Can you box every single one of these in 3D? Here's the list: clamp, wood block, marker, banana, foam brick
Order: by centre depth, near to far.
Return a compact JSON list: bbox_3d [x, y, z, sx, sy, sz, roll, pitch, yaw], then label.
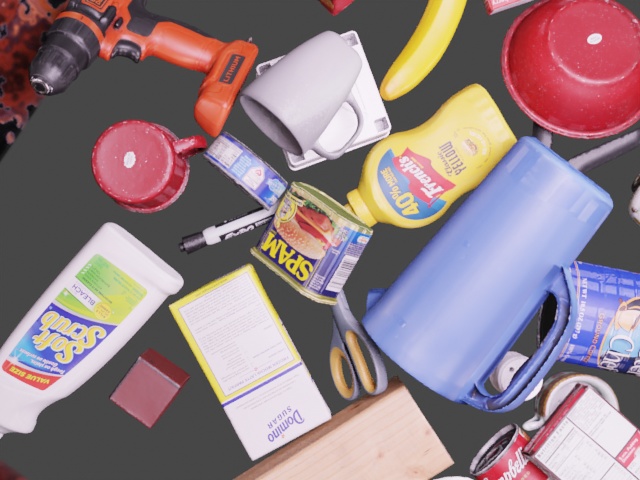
[{"bbox_3d":[0.016,0.229,1.049,0.206,0.091,0.090,-33,90,-1],"label":"wood block"},{"bbox_3d":[-0.167,0.145,1.054,0.053,0.078,0.051,36,91,0],"label":"foam brick"},{"bbox_3d":[0.112,-0.230,1.073,0.069,0.037,0.198,14,95,-34],"label":"banana"},{"bbox_3d":[0.230,-0.084,1.083,0.120,0.039,0.171,43,88,13],"label":"clamp"},{"bbox_3d":[-0.086,-0.014,1.085,0.121,0.020,0.020,-21,90,-1],"label":"marker"}]

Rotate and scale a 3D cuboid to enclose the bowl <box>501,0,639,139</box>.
[{"bbox_3d":[0.264,-0.184,1.055,0.162,0.055,0.162,1,73,-3],"label":"bowl"}]

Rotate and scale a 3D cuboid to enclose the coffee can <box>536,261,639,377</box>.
[{"bbox_3d":[0.296,0.080,1.049,0.140,0.103,0.103,11,89,-1],"label":"coffee can"}]

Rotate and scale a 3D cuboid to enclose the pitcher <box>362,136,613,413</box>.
[{"bbox_3d":[0.168,0.033,1.004,0.149,0.145,0.243,35,102,-12],"label":"pitcher"}]

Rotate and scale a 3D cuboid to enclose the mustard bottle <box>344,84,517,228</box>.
[{"bbox_3d":[0.100,-0.067,1.061,0.192,0.058,0.096,-31,101,9],"label":"mustard bottle"}]

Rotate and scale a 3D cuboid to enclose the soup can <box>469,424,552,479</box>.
[{"bbox_3d":[0.208,0.243,1.064,0.102,0.068,0.068,44,89,-1],"label":"soup can"}]

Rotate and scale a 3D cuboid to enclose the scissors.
[{"bbox_3d":[0.013,0.075,1.080,0.016,0.096,0.202,-9,57,-30],"label":"scissors"}]

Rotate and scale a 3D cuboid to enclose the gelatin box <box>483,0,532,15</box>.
[{"bbox_3d":[0.203,-0.279,1.087,0.089,0.030,0.073,-18,90,-1],"label":"gelatin box"}]

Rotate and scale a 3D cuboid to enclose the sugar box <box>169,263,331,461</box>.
[{"bbox_3d":[-0.069,0.121,1.072,0.093,0.048,0.176,-27,93,-1],"label":"sugar box"}]

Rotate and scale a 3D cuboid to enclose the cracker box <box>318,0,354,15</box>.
[{"bbox_3d":[0.052,-0.309,0.993,0.164,0.214,0.072,-45,90,-1],"label":"cracker box"}]

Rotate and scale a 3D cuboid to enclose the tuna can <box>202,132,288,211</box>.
[{"bbox_3d":[-0.073,-0.068,1.053,0.086,0.086,0.034,39,87,0],"label":"tuna can"}]

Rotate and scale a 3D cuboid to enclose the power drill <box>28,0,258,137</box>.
[{"bbox_3d":[-0.166,-0.175,1.030,0.187,0.057,0.184,27,53,-5],"label":"power drill"}]

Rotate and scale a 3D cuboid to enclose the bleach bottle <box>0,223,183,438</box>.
[{"bbox_3d":[-0.253,0.107,1.061,0.102,0.068,0.251,39,91,0],"label":"bleach bottle"}]

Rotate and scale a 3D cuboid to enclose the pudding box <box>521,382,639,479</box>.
[{"bbox_3d":[0.265,0.206,1.023,0.113,0.039,0.090,41,85,-1],"label":"pudding box"}]

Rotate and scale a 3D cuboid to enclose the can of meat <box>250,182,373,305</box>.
[{"bbox_3d":[-0.007,0.001,1.043,0.102,0.057,0.084,37,103,36],"label":"can of meat"}]

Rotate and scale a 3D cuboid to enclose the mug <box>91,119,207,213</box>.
[{"bbox_3d":[-0.168,-0.078,1.054,0.117,0.081,0.093,-17,90,-1],"label":"mug"}]
